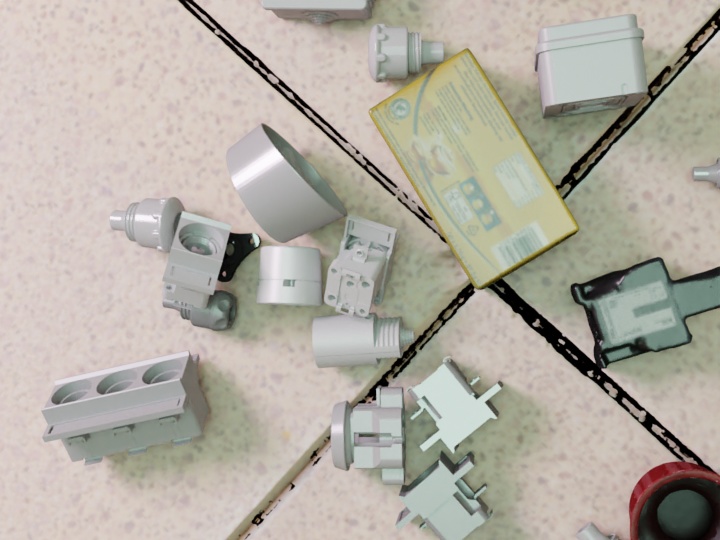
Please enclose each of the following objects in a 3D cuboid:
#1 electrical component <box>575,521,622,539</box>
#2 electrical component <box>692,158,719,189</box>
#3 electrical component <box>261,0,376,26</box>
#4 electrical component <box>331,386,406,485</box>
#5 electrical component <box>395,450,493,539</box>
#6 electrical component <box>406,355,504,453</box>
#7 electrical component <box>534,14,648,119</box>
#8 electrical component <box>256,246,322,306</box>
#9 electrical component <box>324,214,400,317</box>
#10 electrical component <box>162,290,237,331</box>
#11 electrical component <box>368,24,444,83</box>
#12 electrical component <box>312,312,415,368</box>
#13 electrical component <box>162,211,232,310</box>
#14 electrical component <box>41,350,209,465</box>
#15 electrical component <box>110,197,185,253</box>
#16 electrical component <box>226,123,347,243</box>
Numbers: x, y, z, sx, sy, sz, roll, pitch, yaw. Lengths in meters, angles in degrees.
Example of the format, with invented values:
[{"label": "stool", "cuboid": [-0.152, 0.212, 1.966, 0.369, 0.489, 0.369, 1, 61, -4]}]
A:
[{"label": "electrical component", "cuboid": [0.199, 0.230, 0.857, 0.043, 0.043, 0.062, -42, 82, 7]}, {"label": "electrical component", "cuboid": [0.294, -0.076, 0.848, 0.061, 0.035, 0.035, 0, 90, 11]}, {"label": "electrical component", "cuboid": [-0.032, -0.254, 0.892, 0.100, 0.048, 0.099, 3, 90, 9]}, {"label": "electrical component", "cuboid": [0.007, 0.135, 0.880, 0.057, 0.058, 0.078, -1, 89, 6]}, {"label": "electrical component", "cuboid": [0.070, 0.189, 0.878, 0.081, 0.042, 0.063, -42, 86, 7]}, {"label": "electrical component", "cuboid": [0.076, 0.108, 0.877, 0.081, 0.042, 0.063, -40, 83, 6]}, {"label": "electrical component", "cuboid": [0.175, -0.154, 0.827, 0.078, 0.113, 0.057, -7, 92, 9]}, {"label": "electrical component", "cuboid": [-0.058, 0.005, 0.893, 0.055, 0.055, 0.047, 1, 87, 9]}, {"label": "electrical component", "cuboid": [0.000, 0.000, 0.872, 0.042, 0.063, 0.081, 19, 133, 10]}, {"label": "electrical component", "cuboid": [-0.138, 0.031, 0.915, 0.061, 0.035, 0.035, 10, 91, 11]}, {"label": "electrical component", "cuboid": [0.038, -0.178, 0.884, 0.062, 0.048, 0.048, 0, 90, 2]}, {"label": "electrical component", "cuboid": [0.005, 0.057, 0.888, 0.081, 0.043, 0.043, -4, 89, 9]}, {"label": "electrical component", "cuboid": [-0.135, -0.006, 0.878, 0.042, 0.081, 0.063, 15, 132, -7]}, {"label": "electrical component", "cuboid": [-0.194, 0.117, 0.905, 0.121, 0.078, 0.063, -13, 117, 9]}, {"label": "electrical component", "cuboid": [-0.182, -0.040, 0.918, 0.062, 0.048, 0.048, 5, 91, 16]}, {"label": "electrical component", "cuboid": [-0.061, -0.072, 0.872, 0.064, 0.099, 0.099, -29, 85, 14]}]
